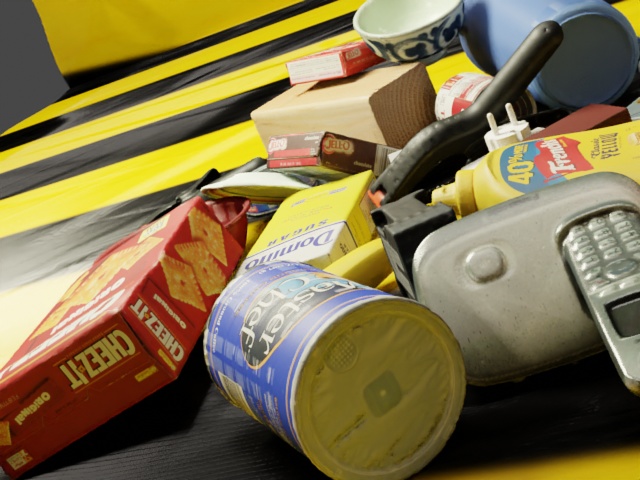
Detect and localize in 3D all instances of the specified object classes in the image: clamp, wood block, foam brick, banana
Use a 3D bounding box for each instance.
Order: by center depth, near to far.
[{"bbox_3d":[-0.001,0.052,0.776,0.070,0.037,0.197,-20,13,40],"label":"banana"},{"bbox_3d":[0.206,-0.068,0.844,0.078,0.053,0.051,-27,19,-13],"label":"foam brick"},{"bbox_3d":[0.139,-0.086,0.935,0.210,0.164,0.036,-38,60,8],"label":"clamp"},{"bbox_3d":[0.030,-0.127,1.166,0.090,0.090,0.207,-36,22,-31],"label":"wood block"},{"bbox_3d":[-0.135,-0.044,1.210,0.120,0.039,0.171,-20,20,48],"label":"clamp"}]

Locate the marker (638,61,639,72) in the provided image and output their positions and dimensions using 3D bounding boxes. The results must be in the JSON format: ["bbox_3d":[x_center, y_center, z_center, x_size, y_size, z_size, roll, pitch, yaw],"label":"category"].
[{"bbox_3d":[0.351,-0.166,0.999,0.020,0.020,0.121,-32,20,-26],"label":"marker"}]

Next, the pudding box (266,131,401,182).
[{"bbox_3d":[0.018,-0.078,1.037,0.113,0.039,0.090,12,-5,-37],"label":"pudding box"}]

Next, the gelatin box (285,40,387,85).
[{"bbox_3d":[0.018,-0.198,1.180,0.089,0.030,0.073,-2,18,46],"label":"gelatin box"}]

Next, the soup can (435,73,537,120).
[{"bbox_3d":[0.160,-0.127,1.043,0.068,0.068,0.102,-26,18,-7],"label":"soup can"}]

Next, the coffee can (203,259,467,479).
[{"bbox_3d":[0.004,0.071,0.618,0.102,0.103,0.140,-30,19,-19],"label":"coffee can"}]

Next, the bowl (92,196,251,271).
[{"bbox_3d":[-0.130,0.016,1.006,0.162,0.055,0.162,-20,16,6],"label":"bowl"}]

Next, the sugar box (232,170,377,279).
[{"bbox_3d":[-0.006,0.001,0.921,0.093,0.048,0.176,-17,18,21],"label":"sugar box"}]

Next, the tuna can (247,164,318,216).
[{"bbox_3d":[-0.048,-0.060,1.162,0.086,0.034,0.086,-21,18,7],"label":"tuna can"}]

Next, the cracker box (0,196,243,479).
[{"bbox_3d":[-0.161,0.067,0.825,0.164,0.072,0.213,-33,14,21],"label":"cracker box"}]

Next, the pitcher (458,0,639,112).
[{"bbox_3d":[0.243,-0.207,1.096,0.149,0.145,0.243,-38,20,8],"label":"pitcher"}]

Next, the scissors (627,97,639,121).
[{"bbox_3d":[0.257,-0.095,0.919,0.201,0.016,0.096,-26,18,-7],"label":"scissors"}]

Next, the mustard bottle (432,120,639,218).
[{"bbox_3d":[0.175,-0.041,0.760,0.192,0.058,0.096,-9,33,19],"label":"mustard bottle"}]
